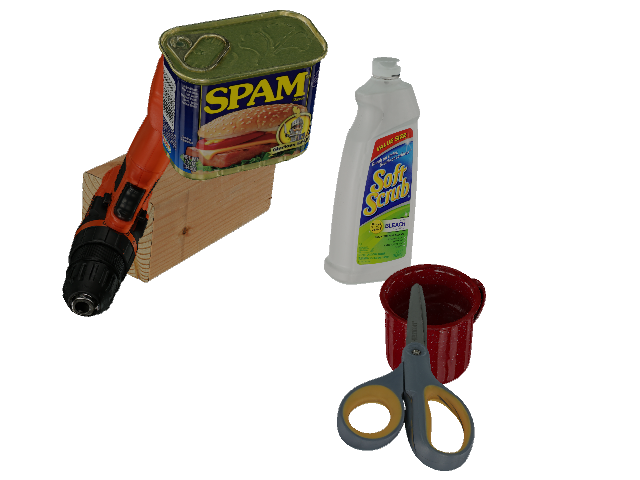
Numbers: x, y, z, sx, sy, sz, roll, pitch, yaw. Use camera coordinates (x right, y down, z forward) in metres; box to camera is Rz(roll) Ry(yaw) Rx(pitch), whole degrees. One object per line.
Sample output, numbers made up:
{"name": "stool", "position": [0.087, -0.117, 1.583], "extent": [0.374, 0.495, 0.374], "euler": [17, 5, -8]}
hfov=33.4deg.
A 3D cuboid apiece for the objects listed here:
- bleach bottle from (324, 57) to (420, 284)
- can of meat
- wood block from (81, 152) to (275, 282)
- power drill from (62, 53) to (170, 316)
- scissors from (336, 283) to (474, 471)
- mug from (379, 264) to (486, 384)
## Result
{"name": "bleach bottle", "position": [0.060, -0.080, 1.209], "extent": [0.102, 0.251, 0.068], "euler": [-7, 21, -24]}
{"name": "can of meat", "position": [-0.051, -0.092, 0.684], "extent": [0.102, 0.084, 0.057], "euler": [-14, 49, -22]}
{"name": "wood block", "position": [-0.141, -0.049, 1.097], "extent": [0.090, 0.091, 0.205], "euler": [24, 33, 24]}
{"name": "power drill", "position": [-0.144, -0.049, 0.851], "extent": [0.057, 0.188, 0.184], "euler": [26, 32, -16]}
{"name": "scissors", "position": [0.048, 0.086, 0.734], "extent": [0.096, 0.016, 0.202], "euler": [-1, 30, -11]}
{"name": "mug", "position": [0.112, 0.077, 1.013], "extent": [0.117, 0.081, 0.093], "euler": [-29, 44, -30]}
